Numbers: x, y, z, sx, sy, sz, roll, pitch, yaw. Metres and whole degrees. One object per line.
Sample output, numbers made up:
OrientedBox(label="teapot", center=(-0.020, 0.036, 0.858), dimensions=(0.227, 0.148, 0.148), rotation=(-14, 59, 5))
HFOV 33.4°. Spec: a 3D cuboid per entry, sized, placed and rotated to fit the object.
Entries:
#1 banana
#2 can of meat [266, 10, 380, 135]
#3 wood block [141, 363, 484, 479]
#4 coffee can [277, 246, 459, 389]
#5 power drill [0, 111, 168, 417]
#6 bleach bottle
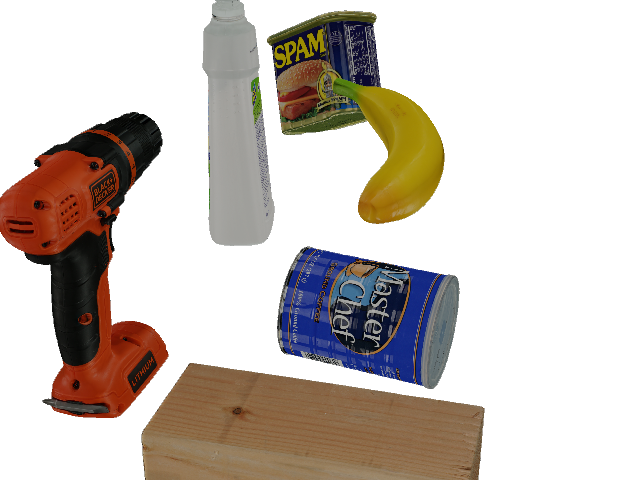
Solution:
OrientedBox(label="banana", center=(0.050, -0.059, 0.717), dimensions=(0.069, 0.037, 0.198), rotation=(-1, 29, -4))
OrientedBox(label="can of meat", center=(0.005, -0.138, 0.896), dimensions=(0.057, 0.084, 0.102), rotation=(-6, -2, -39))
OrientedBox(label="wood block", center=(-0.002, 0.153, 0.703), dimensions=(0.206, 0.090, 0.090), rotation=(7, 27, 14))
OrientedBox(label="coffee can", center=(0.045, 0.068, 0.963), dimensions=(0.140, 0.103, 0.102), rotation=(11, 3, 18))
OrientedBox(label="power drill", center=(-0.154, 0.015, 0.757), dimensions=(0.057, 0.188, 0.184), rotation=(3, 25, 19))
OrientedBox(label="bleach bottle", center=(-0.086, -0.125, 1.077), dimensions=(0.068, 0.251, 0.102), rotation=(-1, 29, 1))
